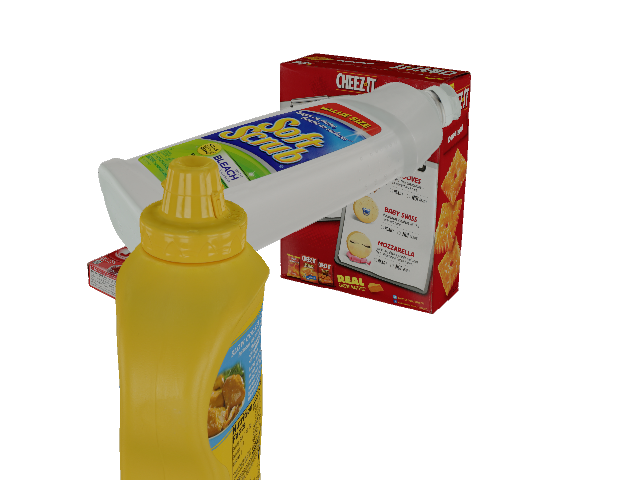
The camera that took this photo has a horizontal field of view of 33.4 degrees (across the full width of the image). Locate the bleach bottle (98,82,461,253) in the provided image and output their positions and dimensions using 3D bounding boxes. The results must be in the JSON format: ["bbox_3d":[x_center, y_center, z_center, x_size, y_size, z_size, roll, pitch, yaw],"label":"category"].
[{"bbox_3d":[-0.017,-0.055,0.735,0.250,0.068,0.103,-25,43,-20],"label":"bleach bottle"}]

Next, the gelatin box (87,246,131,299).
[{"bbox_3d":[-0.171,0.035,1.042,0.089,0.030,0.073,23,31,30],"label":"gelatin box"}]

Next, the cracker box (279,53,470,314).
[{"bbox_3d":[0.048,-0.056,0.983,0.164,0.214,0.072,12,24,28],"label":"cracker box"}]

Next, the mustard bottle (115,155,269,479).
[{"bbox_3d":[-0.051,0.059,0.434,0.058,0.192,0.096,8,24,11],"label":"mustard bottle"}]
